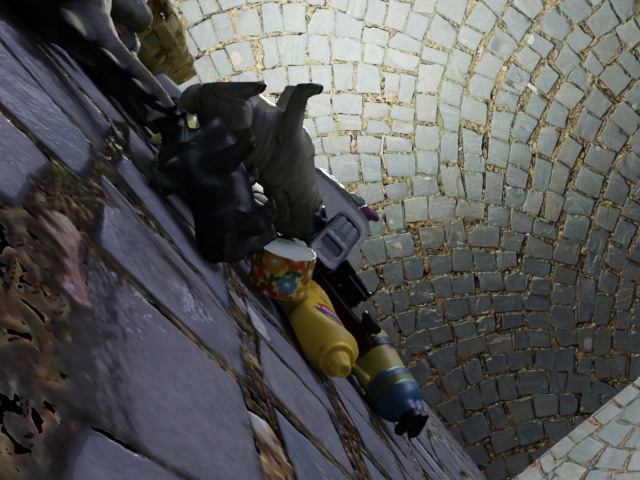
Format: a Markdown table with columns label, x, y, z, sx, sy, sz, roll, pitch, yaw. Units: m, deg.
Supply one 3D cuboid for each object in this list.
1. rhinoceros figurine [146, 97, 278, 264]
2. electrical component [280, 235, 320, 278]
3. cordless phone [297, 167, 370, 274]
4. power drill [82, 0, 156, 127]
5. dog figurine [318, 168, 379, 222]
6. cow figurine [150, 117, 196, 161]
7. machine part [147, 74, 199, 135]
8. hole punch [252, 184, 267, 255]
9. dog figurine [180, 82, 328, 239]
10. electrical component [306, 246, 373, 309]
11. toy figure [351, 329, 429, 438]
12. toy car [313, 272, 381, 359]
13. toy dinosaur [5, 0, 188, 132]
| label | x | y | z | sx | sy | sz | roll | pitch | yaw |
| --- | --- | --- | --- | --- | --- | --- | --- | --- | --- |
| rhinoceros figurine | -0.113 | -0.063 | 0.548 | 0.073 | 0.112 | 0.190 | 100 | -35 | -68 |
| electrical component | -0.036 | 0.053 | 0.787 | 0.119 | 0.075 | 0.048 | 47 | 1 | -8 |
| cordless phone | -0.011 | -0.022 | 0.765 | 0.146 | 0.089 | 0.184 | 47 | 21 | -2 |
| power drill | -0.229 | -0.292 | 0.692 | 0.232 | 0.207 | 0.086 | 47 | 9 | -4 |
| dog figurine | -0.002 | -0.003 | 1.012 | 0.191 | 0.219 | 0.109 | 32 | 9 | -35 |
| cow figurine | -0.158 | -0.088 | 0.678 | 0.098 | 0.068 | 0.167 | 61 | -4 | -33 |
| machine part | -0.190 | -0.159 | 0.790 | 0.243 | 0.079 | 0.079 | 42 | 1 | -7 |
| hole punch | -0.107 | -0.042 | 0.852 | 0.142 | 0.092 | 0.115 | 55 | 5 | 29 |
| dog figurine | -0.075 | -0.091 | 0.645 | 0.121 | 0.172 | 0.190 | -110 | -159 | -76 |
| electrical component | 0.005 | 0.073 | 0.895 | 0.134 | 0.115 | 0.058 | 51 | -5 | 4 |
| toy figure | 0.101 | 0.212 | 0.827 | 0.180 | 0.089 | 0.082 | 48 | -10 | 44 |
| toy car | 0.007 | 0.097 | 0.828 | 0.202 | 0.089 | 0.053 | 49 | -1 | 23 |
| toy dinosaur | -0.271 | -0.255 | 0.542 | 0.471 | 0.105 | 0.198 | 42 | 6 | 8 |
